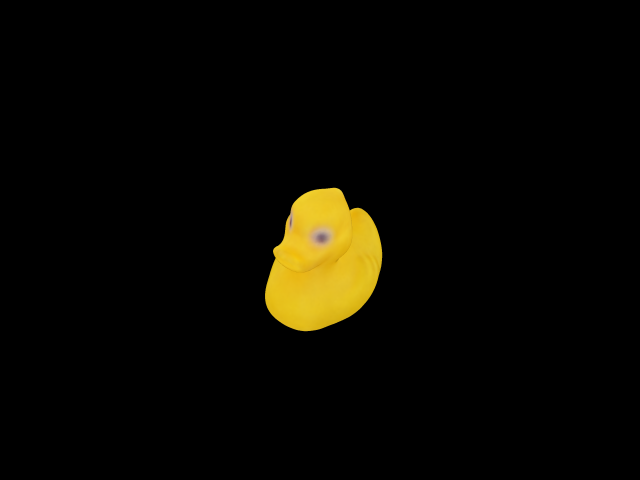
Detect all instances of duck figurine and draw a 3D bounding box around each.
[{"bbox_3d":[0.004,0.001,0.400,0.077,0.086,0.105,27,49,27],"label":"duck figurine"}]
